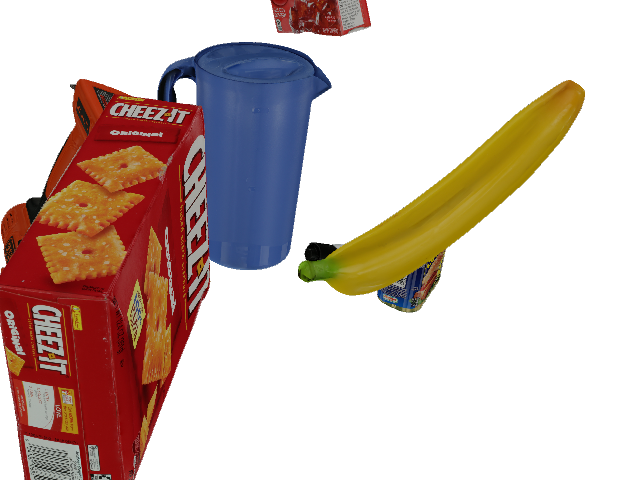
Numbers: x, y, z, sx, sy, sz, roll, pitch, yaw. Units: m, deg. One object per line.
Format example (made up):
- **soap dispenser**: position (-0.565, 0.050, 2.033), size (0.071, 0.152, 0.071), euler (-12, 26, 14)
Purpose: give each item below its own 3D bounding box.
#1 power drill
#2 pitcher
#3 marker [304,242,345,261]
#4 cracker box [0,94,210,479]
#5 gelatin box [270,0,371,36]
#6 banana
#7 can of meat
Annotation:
- **power drill**: position (-0.198, -0.020, 0.856), size (0.057, 0.188, 0.184), euler (18, 26, -36)
- **pitcher**: position (-0.090, -0.094, 1.204), size (0.144, 0.243, 0.149), euler (-21, 38, -41)
- **marker**: position (0.032, 0.012, 0.914), size (0.120, 0.020, 0.020), euler (2, -1, -45)
- **cracker box**: position (-0.125, 0.031, 0.673), size (0.072, 0.164, 0.213), euler (7, 36, 6)
- **gelatin box**: position (-0.007, -0.183, 0.750), size (0.030, 0.073, 0.089), euler (-24, 23, -27)
- **banana**: position (0.077, -0.022, 0.637), size (0.197, 0.037, 0.069), euler (-36, -12, -4)
- **can of meat**: position (0.104, 0.019, 1.181), size (0.057, 0.084, 0.102), euler (19, 33, 18)
